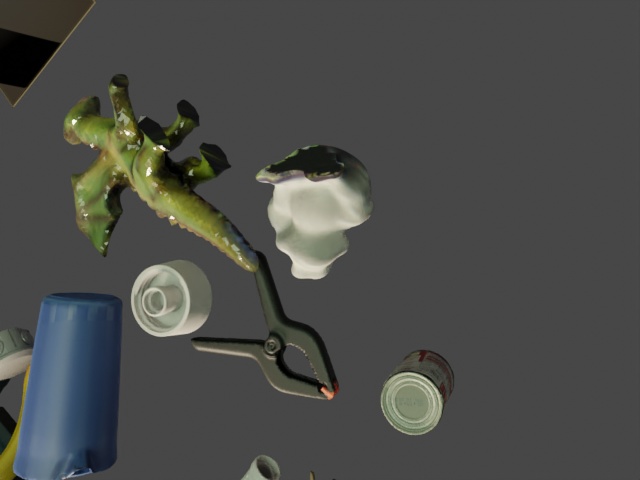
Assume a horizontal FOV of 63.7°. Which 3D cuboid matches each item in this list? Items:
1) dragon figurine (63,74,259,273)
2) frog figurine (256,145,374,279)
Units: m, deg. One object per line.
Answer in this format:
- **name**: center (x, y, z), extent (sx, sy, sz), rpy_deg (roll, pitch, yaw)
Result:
- **dragon figurine**: center (-0.261, -0.071, 0.741), extent (0.239, 0.122, 0.415), rpy_deg (-40, 71, 27)
- **frog figurine**: center (0.002, -0.033, 0.646), extent (0.137, 0.125, 0.156), rpy_deg (-8, 122, 12)
